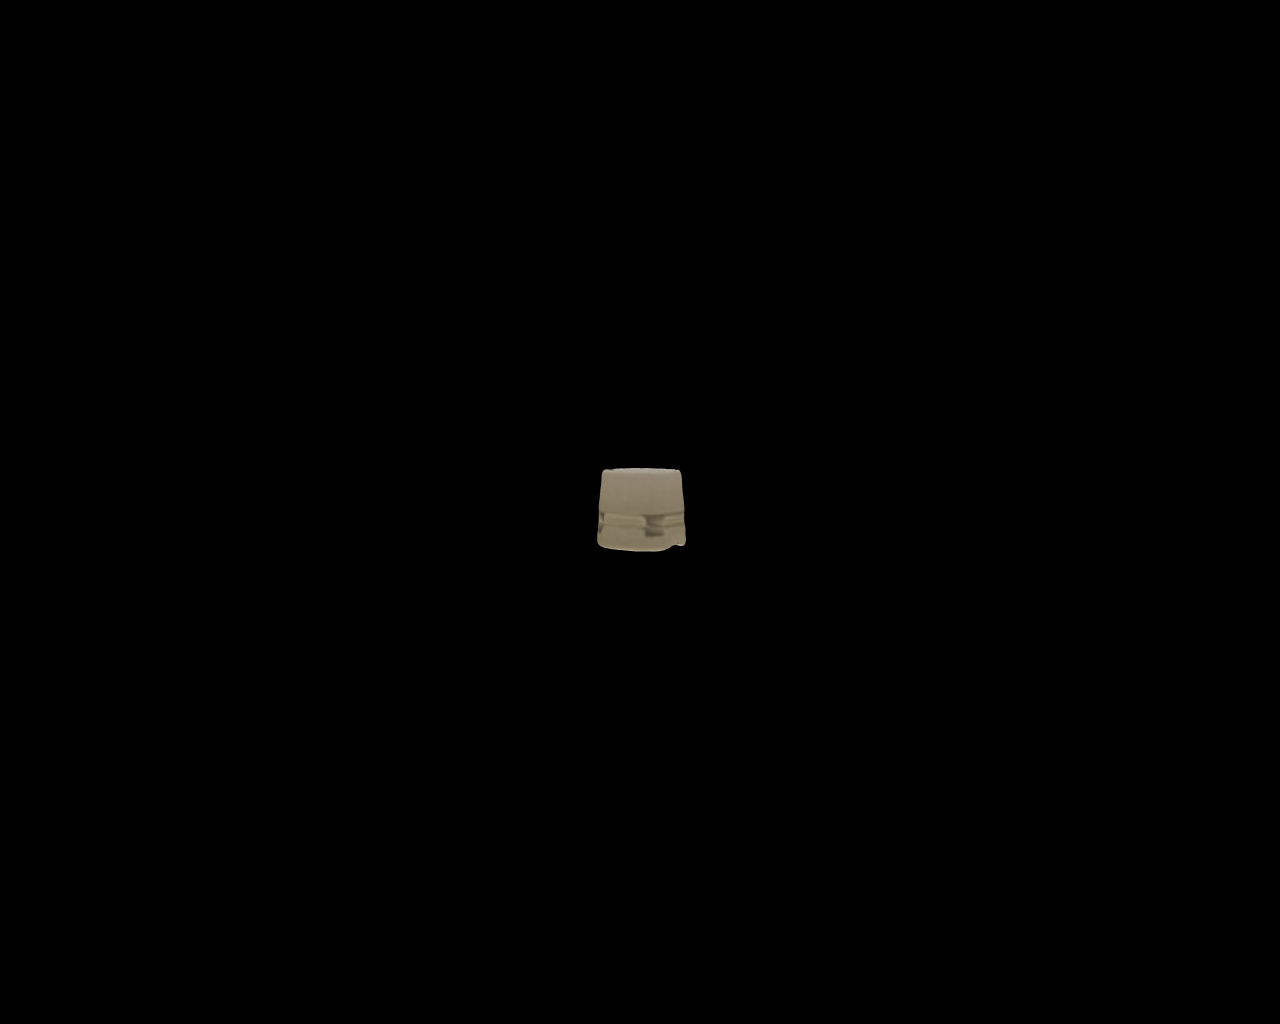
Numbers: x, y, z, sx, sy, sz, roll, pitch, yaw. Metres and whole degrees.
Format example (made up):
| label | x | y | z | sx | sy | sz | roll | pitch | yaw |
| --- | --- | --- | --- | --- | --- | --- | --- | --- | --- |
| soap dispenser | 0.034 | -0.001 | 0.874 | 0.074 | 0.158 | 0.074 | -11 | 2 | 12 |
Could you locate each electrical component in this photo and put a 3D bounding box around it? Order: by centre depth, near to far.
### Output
| label | x | y | z | sx | sy | sz | roll | pitch | yaw |
| --- | --- | --- | --- | --- | --- | --- | --- | --- | --- |
| electrical component | 0.001 | -0.003 | 0.650 | 0.055 | 0.047 | 0.055 | 0 | 4 | 0 |
